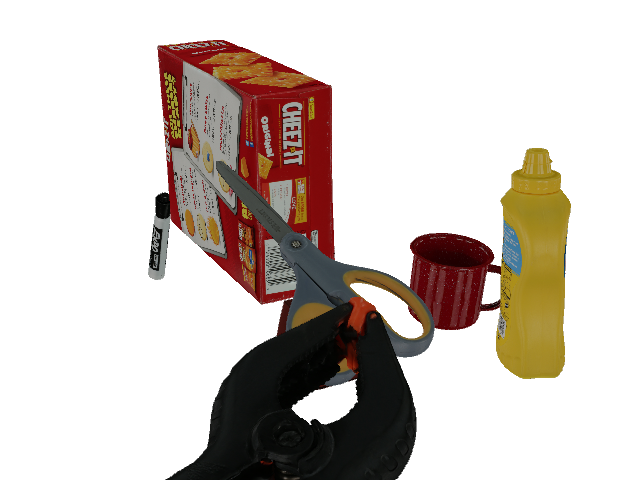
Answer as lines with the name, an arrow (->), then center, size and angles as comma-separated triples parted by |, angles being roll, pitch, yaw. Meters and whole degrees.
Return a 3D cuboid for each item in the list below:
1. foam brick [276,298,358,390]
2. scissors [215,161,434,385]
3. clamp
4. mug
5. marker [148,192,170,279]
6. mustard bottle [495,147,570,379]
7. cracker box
foam brick -> 0.002, 0.092, 0.991 | 0.052, 0.051, 0.078 | -12, 37, -31
scissors -> -0.022, 0.020, 0.663 | 0.202, 0.016, 0.096 | 32, 55, 25
clamp -> -0.005, 0.090, 0.390 | 0.120, 0.039, 0.171 | 26, 50, 18
mug -> 0.154, 0.049, 1.193 | 0.117, 0.081, 0.093 | 7, 24, 4
marker -> -0.177, -0.005, 1.181 | 0.020, 0.121, 0.020 | 8, 42, -7
mustard bottle -> 0.183, 0.015, 0.919 | 0.058, 0.192, 0.096 | -1, 18, 2
cracker box -> -0.063, -0.066, 0.872 | 0.072, 0.164, 0.214 | -11, 23, -24
